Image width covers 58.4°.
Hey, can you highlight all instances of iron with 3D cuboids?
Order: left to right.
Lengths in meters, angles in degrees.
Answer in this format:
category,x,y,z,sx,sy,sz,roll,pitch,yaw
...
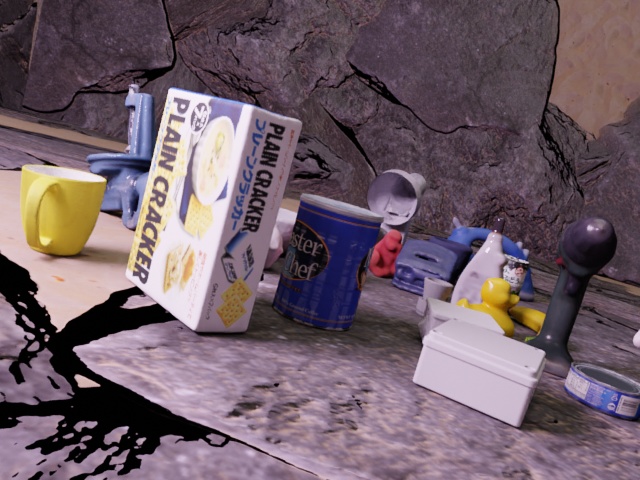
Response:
category,x,y,z,sx,sy,sz,roll,pitch,yaw
iron,0.389,0.044,1.303,0.258,0.141,0.118,15,8,-9

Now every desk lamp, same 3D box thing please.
category,x,y,z,sx,sy,sz,roll,pitch,yaw
desk lamp,0.183,-0.058,1.344,0.117,0.213,0.204,19,9,23

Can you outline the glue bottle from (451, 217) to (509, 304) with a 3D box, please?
category,x,y,z,sx,sy,sz,roll,pitch,yaw
glue bottle,0.278,0.046,0.954,0.077,0.173,0.037,21,9,31

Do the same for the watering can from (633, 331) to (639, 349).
category,x,y,z,sx,sy,sz,roll,pitch,yaw
watering can,0.392,0.127,0.539,0.173,0.194,0.101,15,8,-7

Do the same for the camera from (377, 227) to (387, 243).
category,x,y,z,sx,sy,sz,roll,pitch,yaw
camera,0.059,-0.015,1.214,0.136,0.101,0.144,21,9,32

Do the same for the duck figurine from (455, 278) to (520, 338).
category,x,y,z,sx,sy,sz,roll,pitch,yaw
duck figurine,0.255,0.098,0.867,0.105,0.086,0.077,13,8,-18

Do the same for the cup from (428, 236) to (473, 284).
category,x,y,z,sx,sy,sz,roll,pitch,yaw
cup,0.256,0.046,1.199,0.092,0.095,0.117,13,8,-17

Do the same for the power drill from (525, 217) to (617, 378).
category,x,y,z,sx,sy,sz,roll,pitch,yaw
power drill,0.335,0.071,0.765,0.075,0.208,0.230,18,8,19

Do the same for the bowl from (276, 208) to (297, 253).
category,x,y,z,sx,sy,sz,roll,pitch,yaw
bowl,-0.093,-0.019,1.035,0.167,0.075,0.167,15,8,-2

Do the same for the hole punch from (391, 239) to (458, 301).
category,x,y,z,sx,sy,sz,roll,pitch,yaw
hole punch,0.193,0.052,1.047,0.108,0.091,0.101,18,8,14

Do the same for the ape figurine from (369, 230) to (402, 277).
category,x,y,z,sx,sy,sz,roll,pitch,yaw
ape figurine,0.133,0.025,1.114,0.078,0.092,0.076,15,8,-6

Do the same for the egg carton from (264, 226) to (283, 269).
category,x,y,z,sx,sy,sz,roll,pitch,yaw
egg carton,-0.133,-0.006,0.886,0.149,0.069,0.107,20,9,29

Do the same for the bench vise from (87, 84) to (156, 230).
category,x,y,z,sx,sy,sz,roll,pitch,yaw
bench vise,-0.281,-0.133,0.930,0.207,0.220,0.122,18,8,18
